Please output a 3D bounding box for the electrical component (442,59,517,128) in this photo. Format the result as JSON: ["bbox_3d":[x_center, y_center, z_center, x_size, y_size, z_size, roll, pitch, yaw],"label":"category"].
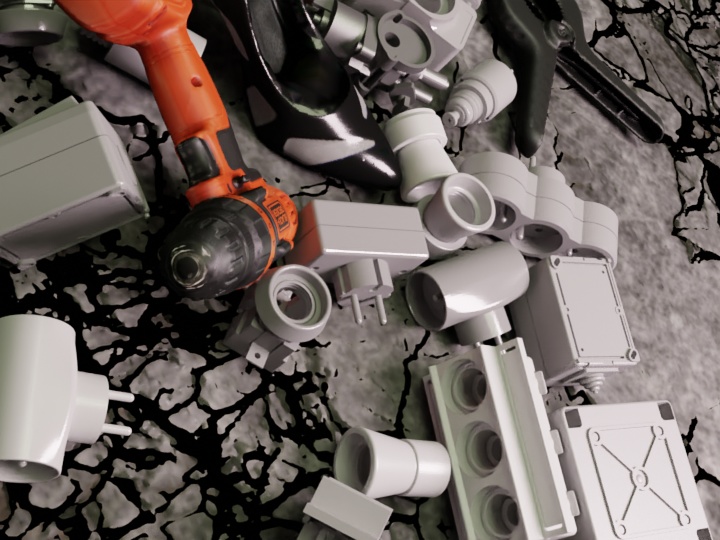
[{"bbox_3d":[0.089,-0.132,0.828,0.040,0.040,0.078,50,50,-2],"label":"electrical component"}]

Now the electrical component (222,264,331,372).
[{"bbox_3d":[-0.048,0.026,0.647,0.048,0.055,0.066,32,53,-16],"label":"electrical component"}]

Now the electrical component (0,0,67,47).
[{"bbox_3d":[-0.202,-0.166,0.644,0.048,0.066,0.055,-5,89,-36],"label":"electrical component"}]

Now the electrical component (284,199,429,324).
[{"bbox_3d":[0.000,0.000,0.697,0.083,0.047,0.075,2,65,-33],"label":"electrical component"}]

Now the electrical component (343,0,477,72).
[{"bbox_3d":[0.038,-0.197,0.818,0.089,0.056,0.050,35,52,-14],"label":"electrical component"}]

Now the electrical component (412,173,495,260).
[{"bbox_3d":[0.061,-0.036,0.751,0.045,0.055,0.045,15,59,-27],"label":"electrical component"}]

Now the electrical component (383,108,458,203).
[{"bbox_3d":[0.043,-0.082,0.770,0.045,0.045,0.055,-5,69,-35],"label":"electrical component"}]

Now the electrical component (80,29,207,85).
[{"bbox_3d":[-0.143,-0.147,0.682,0.081,0.043,0.043,28,54,-19],"label":"electrical component"}]

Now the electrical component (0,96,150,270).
[{"bbox_3d":[-0.173,-0.045,0.582,0.096,0.061,0.061,-23,78,-3],"label":"electrical component"}]

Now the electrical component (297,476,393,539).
[{"bbox_3d":[-0.014,0.152,0.595,0.042,0.081,0.063,27,81,8],"label":"electrical component"}]

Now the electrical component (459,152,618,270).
[{"bbox_3d":[0.136,-0.053,0.811,0.138,0.052,0.073,25,55,-21],"label":"electrical component"}]

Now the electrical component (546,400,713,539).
[{"bbox_3d":[0.171,0.148,0.729,0.109,0.056,0.108,1,66,-33],"label":"electrical component"}]

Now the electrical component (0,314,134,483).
[{"bbox_3d":[-0.157,0.070,0.562,0.079,0.043,0.077,13,60,-27],"label":"electrical component"}]

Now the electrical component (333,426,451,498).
[{"bbox_3d":[0.022,0.120,0.656,0.065,0.044,0.044,11,61,-34],"label":"electrical component"}]

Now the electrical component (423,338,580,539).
[{"bbox_3d":[0.092,0.114,0.685,0.063,0.079,0.121,11,60,-47],"label":"electrical component"}]

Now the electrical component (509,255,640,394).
[{"bbox_3d":[0.148,0.045,0.764,0.062,0.061,0.096,2,66,-33],"label":"electrical component"}]

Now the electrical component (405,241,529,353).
[{"bbox_3d":[0.080,0.027,0.739,0.077,0.043,0.079,-19,89,-33],"label":"electrical component"}]

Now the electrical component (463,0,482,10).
[{"bbox_3d":[0.089,-0.239,0.883,0.040,0.040,0.078,20,57,-24],"label":"electrical component"}]
